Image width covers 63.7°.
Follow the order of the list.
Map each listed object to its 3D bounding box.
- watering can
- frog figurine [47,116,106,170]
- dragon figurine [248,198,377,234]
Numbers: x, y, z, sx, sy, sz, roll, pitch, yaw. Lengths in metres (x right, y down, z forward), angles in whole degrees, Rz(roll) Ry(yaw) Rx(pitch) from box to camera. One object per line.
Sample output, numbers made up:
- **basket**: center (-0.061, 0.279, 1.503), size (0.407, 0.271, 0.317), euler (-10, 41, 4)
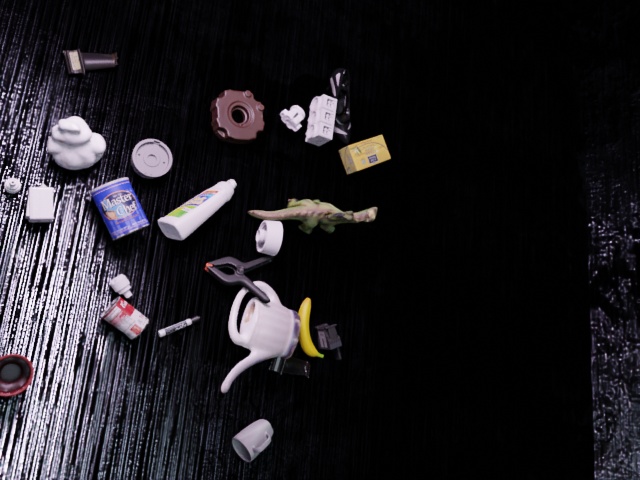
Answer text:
- **watering can**: center (-0.171, 0.292, 1.505), size (0.223, 0.102, 0.356), euler (24, 54, -25)
- **frog figurine**: center (-0.617, -0.246, 1.312), size (0.137, 0.158, 0.123), euler (3, 83, -31)
- **dragon figurine**: center (0.005, -0.082, 1.620), size (0.411, 0.242, 0.122), euler (-3, 90, -34)
